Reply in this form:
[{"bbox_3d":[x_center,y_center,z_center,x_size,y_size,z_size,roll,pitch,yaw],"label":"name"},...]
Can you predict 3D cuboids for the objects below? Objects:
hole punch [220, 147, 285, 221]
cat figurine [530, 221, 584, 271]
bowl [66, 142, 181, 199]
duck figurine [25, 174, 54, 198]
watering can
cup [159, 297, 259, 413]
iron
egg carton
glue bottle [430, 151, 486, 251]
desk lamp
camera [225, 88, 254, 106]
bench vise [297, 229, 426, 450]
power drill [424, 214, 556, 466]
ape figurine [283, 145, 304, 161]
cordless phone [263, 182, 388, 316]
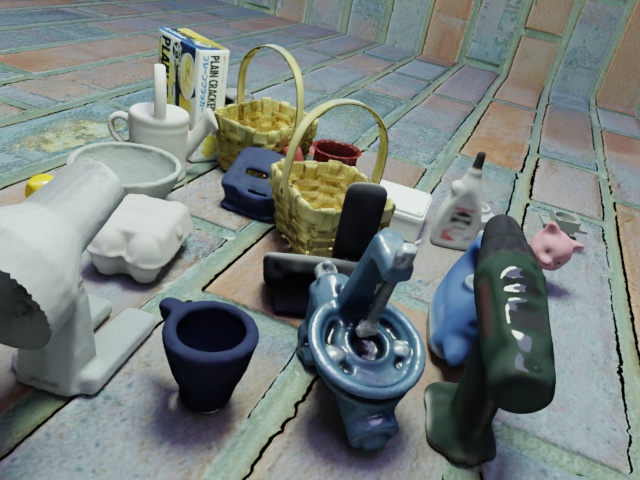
[{"bbox_3d":[-0.102,-0.096,0.959,0.108,0.091,0.101,18,29,11],"label":"hole punch"},{"bbox_3d":[0.337,0.015,0.899,0.127,0.118,0.067,26,32,25],"label":"cat figurine"},{"bbox_3d":[-0.302,-0.089,0.890,0.167,0.075,0.167,9,29,-5],"label":"bowl"},{"bbox_3d":[-0.377,-0.046,0.773,0.077,0.086,0.105,21,30,17],"label":"duck figurine"},{"bbox_3d":[-0.267,-0.202,0.981,0.173,0.194,0.100,-10,36,-34],"label":"watering can"},{"bbox_3d":[-0.121,0.116,0.571,0.117,0.095,0.092,28,33,27],"label":"cup"},{"bbox_3d":[0.212,0.059,0.750,0.118,0.141,0.258,12,29,0],"label":"iron"},{"bbox_3d":[-0.237,-0.006,0.771,0.107,0.069,0.150,12,29,1],"label":"egg carton"},{"bbox_3d":[0.241,-0.066,0.950,0.078,0.173,0.037,9,29,-4],"label":"glue bottle"},{"bbox_3d":[-0.247,0.041,0.534,0.117,0.213,0.203,16,29,8],"label":"desk lamp"},{"bbox_3d":[-0.216,-0.278,1.231,0.142,0.101,0.137,30,34,30],"label":"camera"},{"bbox_3d":[0.029,0.069,0.581,0.122,0.220,0.206,-11,36,-35],"label":"bench vise"},{"bbox_3d":[0.168,0.108,0.577,0.075,0.208,0.229,12,29,0],"label":"power drill"},{"bbox_3d":[-0.053,-0.130,1.039,0.076,0.092,0.078,30,34,30],"label":"ape figurine"},{"bbox_3d":[0.007,0.003,0.728,0.148,0.185,0.094,5,29,-11],"label":"cordless phone"}]
